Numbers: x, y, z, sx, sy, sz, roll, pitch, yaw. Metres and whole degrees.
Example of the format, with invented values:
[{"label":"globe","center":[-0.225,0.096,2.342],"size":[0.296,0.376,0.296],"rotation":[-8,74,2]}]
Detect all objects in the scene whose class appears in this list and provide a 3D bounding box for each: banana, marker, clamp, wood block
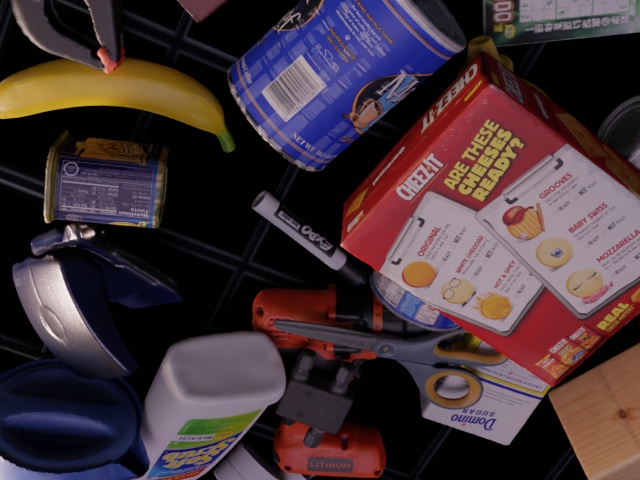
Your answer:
[{"label":"banana","center":[-0.158,-0.108,0.812],"size":[0.197,0.037,0.070],"rotation":[9,120,-6]},{"label":"marker","center":[-0.006,0.001,0.893],"size":[0.121,0.020,0.020],"rotation":[38,115,-22]},{"label":"clamp","center":[-0.190,-0.197,0.748],"size":[0.171,0.039,0.120],"rotation":[43,117,-14]},{"label":"wood block","center":[0.316,0.129,0.918],"size":[0.206,0.091,0.090],"rotation":[-33,147,19]}]

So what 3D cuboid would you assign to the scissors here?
[{"label":"scissors","center":[0.060,0.104,0.897],"size":[0.201,0.016,0.096],"rotation":[-1,121,-5]}]

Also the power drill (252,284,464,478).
[{"label":"power drill","center":[0.030,0.125,0.951],"size":[0.184,0.057,0.188],"rotation":[4,119,1]}]

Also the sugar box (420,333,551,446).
[{"label":"sugar box","center":[0.167,0.097,0.941],"size":[0.093,0.048,0.176],"rotation":[21,124,-13]}]

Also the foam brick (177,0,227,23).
[{"label":"foam brick","center":[-0.078,-0.197,0.733],"size":[0.051,0.078,0.053],"rotation":[-34,116,21]}]

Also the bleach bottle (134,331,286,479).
[{"label":"bleach bottle","center":[-0.117,0.173,0.951],"size":[0.102,0.068,0.251],"rotation":[-3,146,-26]}]

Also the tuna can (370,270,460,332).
[{"label":"tuna can","center":[0.086,0.036,0.877],"size":[0.086,0.086,0.034],"rotation":[18,119,-12]}]

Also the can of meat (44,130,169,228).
[{"label":"can of meat","center":[-0.160,-0.046,0.814],"size":[0.084,0.102,0.057],"rotation":[5,105,-7]}]

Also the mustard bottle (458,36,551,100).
[{"label":"mustard bottle","center":[0.140,-0.068,0.827],"size":[0.096,0.058,0.191],"rotation":[-11,122,9]}]

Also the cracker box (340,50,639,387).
[{"label":"cracker box","center":[0.147,-0.011,0.786],"size":[0.213,0.072,0.164],"rotation":[34,117,-17]}]

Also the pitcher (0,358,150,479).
[{"label":"pitcher","center":[-0.242,0.228,0.936],"size":[0.144,0.149,0.243],"rotation":[-4,128,-25]}]

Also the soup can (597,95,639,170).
[{"label":"soup can","center":[0.269,-0.058,0.829],"size":[0.102,0.068,0.069],"rotation":[34,116,-19]}]

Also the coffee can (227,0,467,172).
[{"label":"coffee can","center":[0.018,-0.131,0.760],"size":[0.140,0.103,0.102],"rotation":[-40,115,22]}]
